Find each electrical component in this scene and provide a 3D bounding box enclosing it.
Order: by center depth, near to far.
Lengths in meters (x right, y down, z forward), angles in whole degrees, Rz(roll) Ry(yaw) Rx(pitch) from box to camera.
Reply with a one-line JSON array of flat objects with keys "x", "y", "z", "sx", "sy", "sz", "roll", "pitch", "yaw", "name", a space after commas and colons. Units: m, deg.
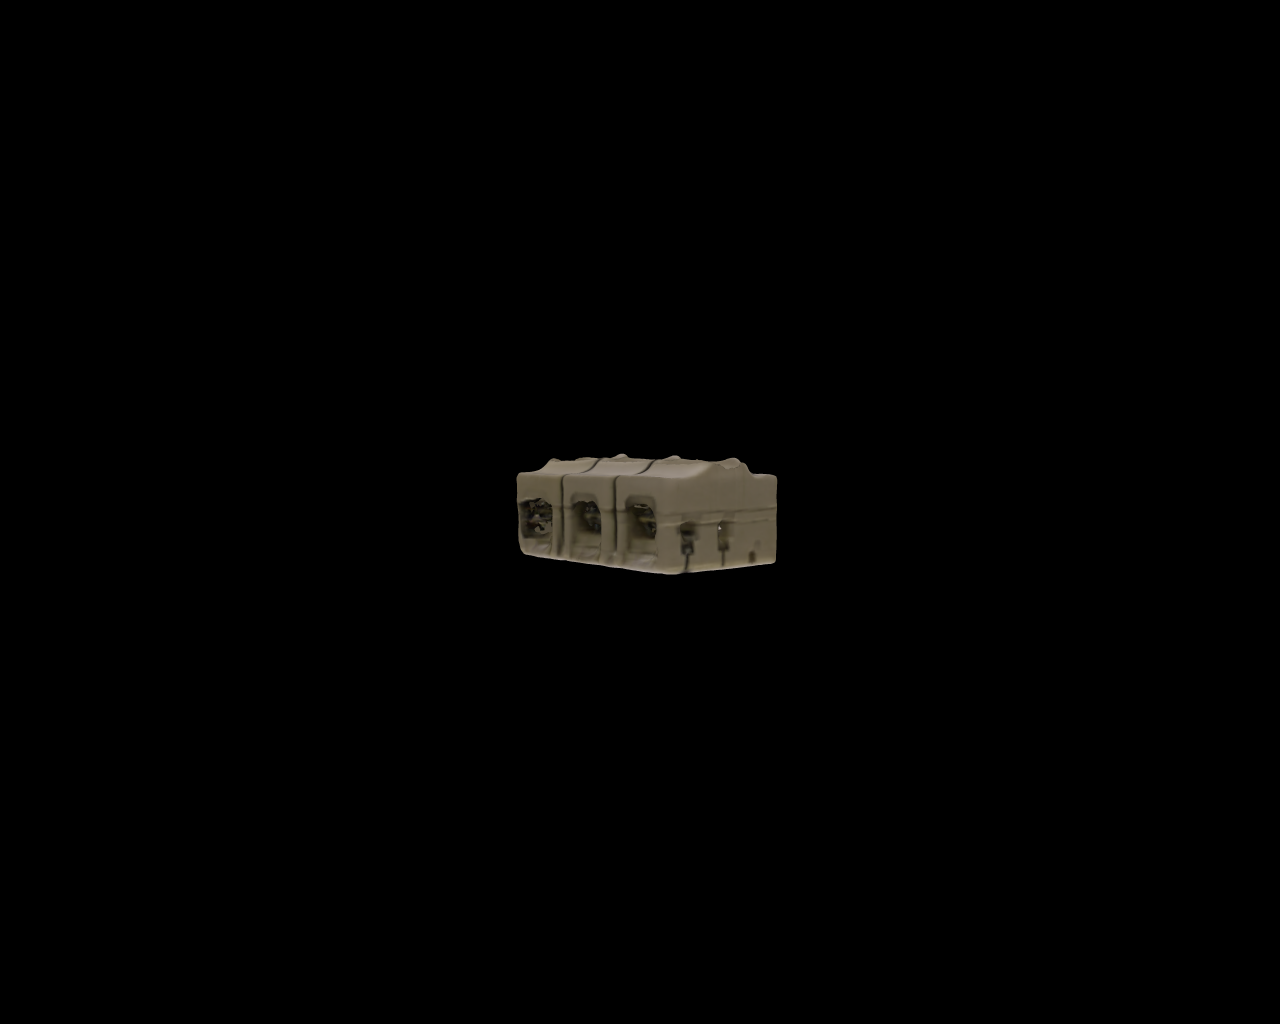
[{"x": 0.001, "y": -0.003, "z": 0.650, "sx": 0.089, "sy": 0.061, "sz": 0.150, "roll": -4, "pitch": 6, "yaw": -39, "name": "electrical component"}]
